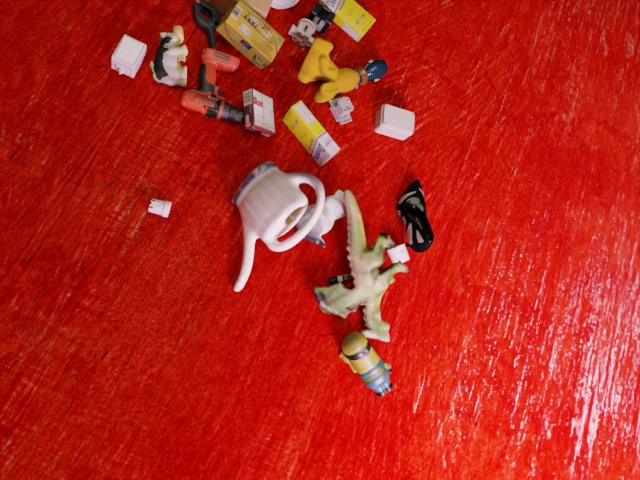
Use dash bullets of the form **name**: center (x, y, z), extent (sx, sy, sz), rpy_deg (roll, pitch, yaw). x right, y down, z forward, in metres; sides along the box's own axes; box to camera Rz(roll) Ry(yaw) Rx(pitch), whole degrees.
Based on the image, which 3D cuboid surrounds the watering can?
- **watering can**: center (-0.146, -0.053, 1.311), extent (0.227, 0.346, 0.103), rpy_deg (48, 5, 23)

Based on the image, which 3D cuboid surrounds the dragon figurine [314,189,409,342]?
- **dragon figurine**: center (0.090, 0.095, 1.351), extent (0.245, 0.406, 0.122), rpy_deg (-40, 18, -19)

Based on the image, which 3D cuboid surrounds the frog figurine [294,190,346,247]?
- **frog figurine**: center (0.004, -0.069, 1.373), extent (0.123, 0.160, 0.136), rpy_deg (22, -3, 15)
